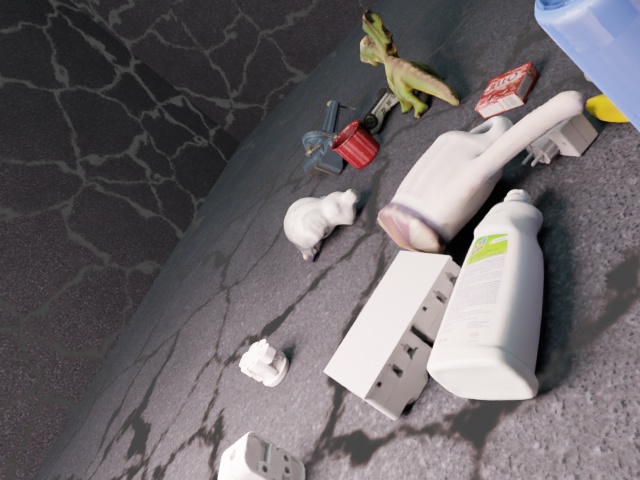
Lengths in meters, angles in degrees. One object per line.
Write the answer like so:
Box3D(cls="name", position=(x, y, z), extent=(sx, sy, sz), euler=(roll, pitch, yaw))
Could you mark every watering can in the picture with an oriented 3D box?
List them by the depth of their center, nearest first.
Box3D(cls="watering can", position=(0.185, -0.080, 0.678), extent=(0.225, 0.104, 0.347), euler=(-52, 5, -5))

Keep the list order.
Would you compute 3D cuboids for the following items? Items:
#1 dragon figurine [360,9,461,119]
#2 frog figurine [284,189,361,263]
Box3D(cls="dragon figurine", position=(0.170, -0.401, 1.141), extent=(0.122, 0.240, 0.415), euler=(-44, 18, 5))
Box3D(cls="frog figurine", position=(0.003, -0.053, 1.046), extent=(0.156, 0.123, 0.140), euler=(-51, -4, 35))
